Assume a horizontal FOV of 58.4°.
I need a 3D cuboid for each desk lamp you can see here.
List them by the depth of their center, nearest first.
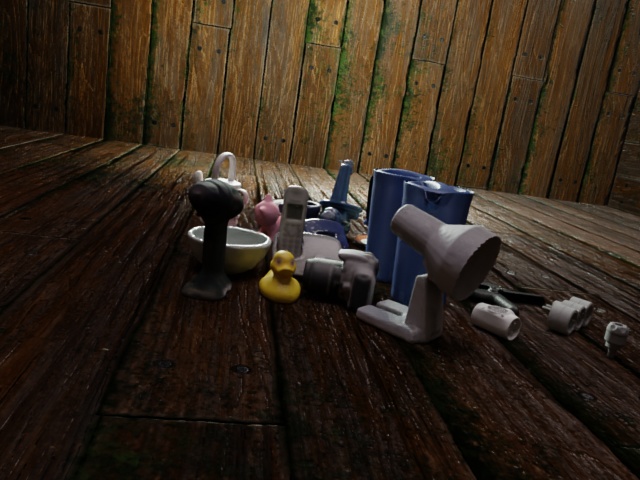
[{"bbox_3d":[0.176,0.058,0.944,0.202,0.213,0.118,19,17,38],"label":"desk lamp"}]

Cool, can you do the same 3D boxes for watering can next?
[{"bbox_3d":[-0.269,-0.139,1.530,0.173,0.194,0.101,9,13,2],"label":"watering can"}]

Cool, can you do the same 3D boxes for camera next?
[{"bbox_3d":[0.040,0.062,1.087,0.136,0.101,0.143,10,13,4],"label":"camera"}]

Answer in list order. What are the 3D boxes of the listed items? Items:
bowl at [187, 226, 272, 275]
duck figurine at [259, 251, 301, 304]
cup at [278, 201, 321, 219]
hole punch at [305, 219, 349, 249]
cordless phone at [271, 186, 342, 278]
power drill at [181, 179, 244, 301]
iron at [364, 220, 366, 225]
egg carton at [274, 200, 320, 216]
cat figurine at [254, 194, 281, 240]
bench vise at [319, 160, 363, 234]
[{"bbox_3d":[-0.184,0.026,1.153,0.167,0.075,0.167,8,13,-2],"label":"bowl"},{"bbox_3d":[-0.071,0.060,1.056,0.078,0.086,0.104,5,14,-15],"label":"duck figurine"},{"bbox_3d":[-0.059,-0.056,1.530,0.118,0.095,0.091,1,15,-28],"label":"cup"},{"bbox_3d":[0.012,0.005,1.331,0.109,0.091,0.101,4,14,-18],"label":"hole punch"},{"bbox_3d":[-0.021,-0.014,1.182,0.148,0.185,0.094,6,14,-11],"label":"cordless phone"},{"bbox_3d":[-0.187,-0.008,0.999,0.075,0.208,0.229,9,13,2],"label":"power drill"},{"bbox_3d":[0.267,-0.065,1.675,0.257,0.141,0.119,14,14,22],"label":"iron"},{"bbox_3d":[-0.077,-0.077,1.665,0.107,0.069,0.151,17,16,31],"label":"egg carton"},{"bbox_3d":[-0.119,-0.056,1.445,0.067,0.118,0.128,20,17,40],"label":"cat figurine"},{"bbox_3d":[0.061,-0.099,1.517,0.121,0.220,0.207,7,13,-4],"label":"bench vise"}]
